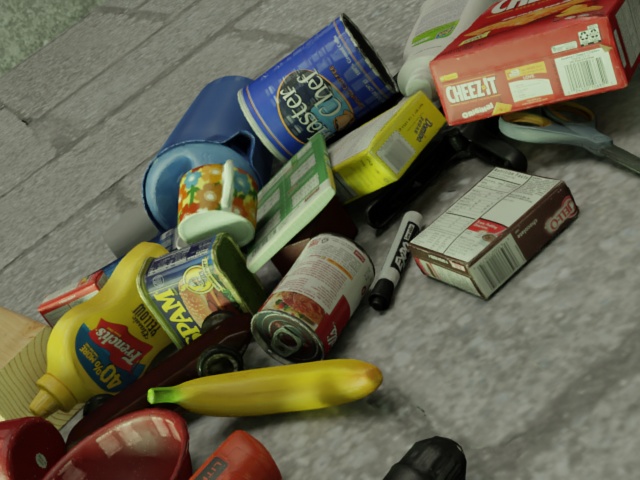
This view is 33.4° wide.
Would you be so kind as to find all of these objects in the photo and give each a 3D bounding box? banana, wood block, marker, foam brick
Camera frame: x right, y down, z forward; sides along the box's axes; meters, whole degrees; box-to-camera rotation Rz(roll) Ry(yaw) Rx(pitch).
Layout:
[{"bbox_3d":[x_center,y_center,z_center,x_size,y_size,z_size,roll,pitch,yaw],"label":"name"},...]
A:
[{"bbox_3d":[-0.034,0.118,0.827,0.198,0.037,0.069,-11,-2,24],"label":"banana"},{"bbox_3d":[-0.324,0.133,1.099,0.090,0.090,0.206,-46,29,-23],"label":"wood block"},{"bbox_3d":[0.066,0.018,0.929,0.020,0.020,0.121,-15,31,34],"label":"marker"},{"bbox_3d":[-0.007,0.001,1.005,0.053,0.051,0.078,-17,30,31],"label":"foam brick"}]

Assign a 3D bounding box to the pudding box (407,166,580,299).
[{"bbox_3d":[0.140,-0.009,0.870,0.113,0.039,0.090,-39,25,-16],"label":"pudding box"}]

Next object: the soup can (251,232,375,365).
[{"bbox_3d":[-0.004,0.050,0.897,0.069,0.068,0.102,-8,35,42],"label":"soup can"}]

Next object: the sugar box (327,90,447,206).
[{"bbox_3d":[0.040,-0.077,1.047,0.093,0.048,0.176,-49,10,-28],"label":"sugar box"}]

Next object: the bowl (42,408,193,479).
[{"bbox_3d":[-0.154,0.205,0.814,0.162,0.055,0.162,-27,26,14],"label":"bowl"}]

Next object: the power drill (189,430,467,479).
[{"bbox_3d":[-0.014,0.183,0.689,0.184,0.057,0.188,-45,28,-23],"label":"power drill"}]

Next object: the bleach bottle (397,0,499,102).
[{"bbox_3d":[0.131,-0.206,1.153,0.103,0.068,0.250,-22,21,31],"label":"bleach bottle"}]

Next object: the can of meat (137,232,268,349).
[{"bbox_3d":[-0.103,0.050,0.976,0.084,0.102,0.057,-20,28,21],"label":"can of meat"}]

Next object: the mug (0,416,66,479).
[{"bbox_3d":[-0.273,0.210,0.923,0.082,0.093,0.117,-14,62,26],"label":"mug"}]

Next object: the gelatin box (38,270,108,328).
[{"bbox_3d":[-0.227,0.083,1.074,0.073,0.089,0.030,-24,24,20],"label":"gelatin box"}]

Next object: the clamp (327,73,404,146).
[{"bbox_3d":[0.046,-0.128,1.184,0.172,0.039,0.120,-23,27,21],"label":"clamp"}]

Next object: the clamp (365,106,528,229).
[{"bbox_3d":[0.125,-0.091,1.030,0.165,0.036,0.209,-23,27,25],"label":"clamp"}]

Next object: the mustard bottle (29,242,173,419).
[{"bbox_3d":[-0.199,0.096,1.010,0.191,0.096,0.058,-46,29,-24],"label":"mustard bottle"}]

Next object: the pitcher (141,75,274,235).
[{"bbox_3d":[-0.120,-0.092,1.228,0.149,0.145,0.242,-7,27,10],"label":"pitcher"}]

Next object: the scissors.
[{"bbox_3d":[0.215,-0.081,0.899,0.096,0.016,0.202,-6,26,-5],"label":"scissors"}]

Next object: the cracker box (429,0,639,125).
[{"bbox_3d":[0.214,-0.187,0.993,0.164,0.072,0.213,-10,21,30],"label":"cracker box"}]

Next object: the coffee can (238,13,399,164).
[{"bbox_3d":[-0.002,-0.157,1.133,0.140,0.102,0.103,-35,24,15],"label":"coffee can"}]
